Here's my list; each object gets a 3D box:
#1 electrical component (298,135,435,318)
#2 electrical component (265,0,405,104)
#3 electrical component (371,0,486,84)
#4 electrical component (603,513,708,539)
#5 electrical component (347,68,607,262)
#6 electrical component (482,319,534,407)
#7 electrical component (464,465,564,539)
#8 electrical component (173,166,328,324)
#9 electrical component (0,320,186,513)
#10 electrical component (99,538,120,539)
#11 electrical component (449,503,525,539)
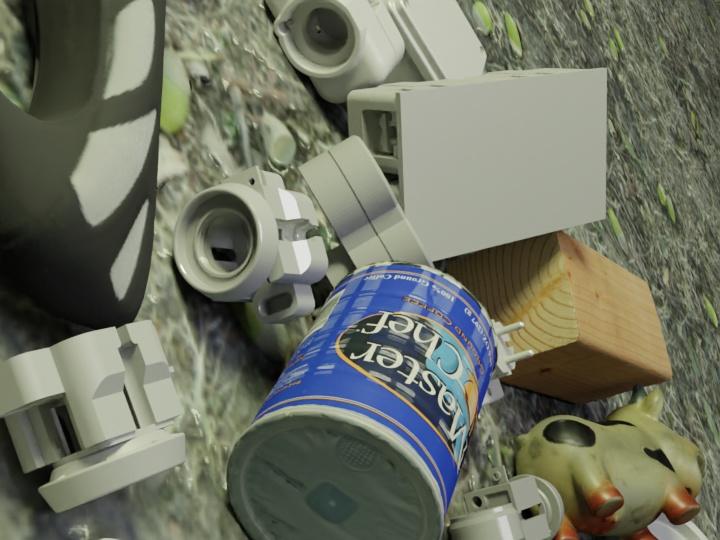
[{"bbox_3d":[0.000,0.000,0.617,0.138,0.074,0.052,60,-1,-16],"label":"electrical component"},{"bbox_3d":[-0.018,-0.162,0.707,0.095,0.054,0.059,59,30,-18],"label":"electrical component"},{"bbox_3d":[0.042,-0.170,0.815,0.108,0.056,0.108,54,31,-25],"label":"electrical component"},{"bbox_3d":[0.238,0.249,0.861,0.108,0.060,0.108,27,38,-23],"label":"electrical component"},{"bbox_3d":[0.080,-0.075,0.716,0.186,0.060,0.105,-13,108,-36],"label":"electrical component"},{"bbox_3d":[0.076,0.055,0.700,0.047,0.077,0.065,-8,78,-61],"label":"electrical component"},{"bbox_3d":[0.104,0.162,0.713,0.055,0.048,0.066,0,72,-52],"label":"electrical component"},{"bbox_3d":[-0.056,-0.013,0.537,0.057,0.058,0.078,5,67,-62],"label":"electrical component"},{"bbox_3d":[-0.101,0.057,0.412,0.078,0.058,0.057,-11,78,-62],"label":"electrical component"},{"bbox_3d":[-0.101,0.133,0.366,0.080,0.051,0.080,39,40,-43],"label":"electrical component"},{"bbox_3d":[0.082,0.176,0.664,0.045,0.045,0.055,6,65,-59],"label":"electrical component"}]
